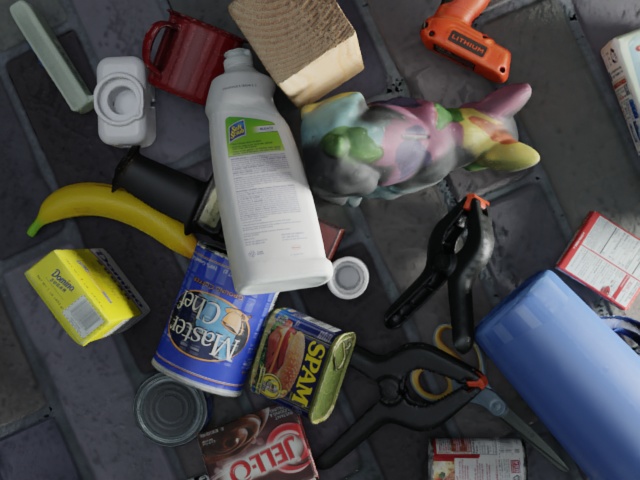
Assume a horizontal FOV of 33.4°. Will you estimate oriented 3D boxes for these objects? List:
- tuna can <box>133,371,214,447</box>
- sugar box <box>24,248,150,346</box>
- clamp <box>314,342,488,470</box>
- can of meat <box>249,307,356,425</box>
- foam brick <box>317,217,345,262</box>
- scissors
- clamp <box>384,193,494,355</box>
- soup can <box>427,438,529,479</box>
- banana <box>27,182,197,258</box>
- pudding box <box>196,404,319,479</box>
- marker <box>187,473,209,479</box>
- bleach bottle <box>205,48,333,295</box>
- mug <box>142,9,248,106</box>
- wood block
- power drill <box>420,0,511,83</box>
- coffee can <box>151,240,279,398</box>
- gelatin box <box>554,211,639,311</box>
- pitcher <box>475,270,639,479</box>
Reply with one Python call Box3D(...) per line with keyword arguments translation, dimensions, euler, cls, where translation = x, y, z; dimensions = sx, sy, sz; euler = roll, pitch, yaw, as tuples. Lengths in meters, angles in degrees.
Box3D(translation=(-0.162, 0.184, 1.179), dimensions=(0.086, 0.033, 0.086), euler=(0, 90, 5), cls="tuna can")
Box3D(translation=(-0.237, 0.055, 1.113), dimensions=(0.048, 0.176, 0.093), euler=(-38, 88, 6), cls="sugar box")
Box3D(translation=(0.074, 0.170, 1.144), dimensions=(0.210, 0.036, 0.164), euler=(0, 93, 18), cls="clamp")
Box3D(translation=(-0.020, 0.130, 1.129), dimensions=(0.084, 0.057, 0.102), euler=(22, 100, 23), cls="can of meat")
Box3D(translation=(-0.008, 0.001, 1.144), dimensions=(0.051, 0.078, 0.053), euler=(24, 91, 5), cls="foam brick")
Box3D(translation=(0.169, 0.182, 1.132), dimensions=(0.096, 0.016, 0.202), euler=(-37, 68, 14), cls="scissors")
Box3D(translation=(0.131, 0.034, 1.140), dimensions=(0.120, 0.039, 0.171), euler=(6, 72, 40), cls="clamp")
Box3D(translation=(0.167, 0.245, 1.136), dimensions=(0.102, 0.068, 0.068), euler=(-1, 90, 4), cls="soup can")
Box3D(translation=(-0.225, -0.027, 1.184), dimensions=(0.198, 0.037, 0.070), euler=(8, 109, 6), cls="banana")
Box3D(translation=(-0.067, 0.235, 1.151), dimensions=(0.113, 0.039, 0.090), euler=(-21, 64, 0), cls="pudding box")
Box3D(translation=(-0.119, 0.266, 1.184), dimensions=(0.121, 0.020, 0.020), euler=(-19, 89, 5), cls="marker")
Box3D(translation=(-0.057, -0.075, 1.082), dimensions=(0.102, 0.068, 0.251), euler=(-7, 77, -13), cls="bleach bottle")
Box3D(translation=(-0.142, -0.195, 1.138), dimensions=(0.093, 0.117, 0.081), euler=(27, 99, 37), cls="mug")
Box3D(translation=(-0.019, -0.202, 1.078), dimensions=(0.090, 0.206, 0.091), euler=(-33, 88, 4), cls="wood block")
Box3D(translation=(0.205, -0.266, 1.136), dimensions=(0.184, 0.057, 0.187), euler=(27, 90, 7), cls="power drill")
Box3D(translation=(-0.108, 0.084, 1.140), dimensions=(0.103, 0.103, 0.140), euler=(21, 92, 4), cls="coffee can")
Box3D(translation=(0.309, 0.022, 1.142), dimensions=(0.089, 0.030, 0.073), euler=(33, 92, 3), cls="gelatin box")
Box3D(translation=(0.283, 0.145, 1.105), dimensions=(0.145, 0.149, 0.243), euler=(-44, 84, 20), cls="pitcher")
